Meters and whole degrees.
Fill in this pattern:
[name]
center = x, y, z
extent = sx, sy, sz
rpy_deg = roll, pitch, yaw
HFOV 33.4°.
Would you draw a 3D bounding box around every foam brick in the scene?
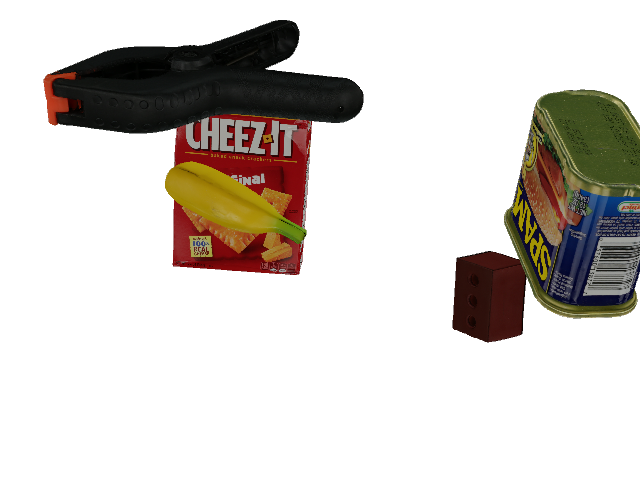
[foam brick]
center = 0.169, 0.056, 1.065
extent = 0.051, 0.078, 0.053
rpy_deg = -11, 20, -37

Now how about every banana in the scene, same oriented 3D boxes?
[banana]
center = -0.088, -0.034, 0.854
extent = 0.069, 0.037, 0.198
rpy_deg = 42, -9, -33

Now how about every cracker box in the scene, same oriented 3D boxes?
[cracker box]
center = -0.098, -0.068, 1.331
extent = 0.164, 0.214, 0.072
rpy_deg = 5, 22, 1

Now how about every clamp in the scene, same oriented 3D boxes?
[clamp]
center = -0.070, -0.095, 0.614
extent = 0.171, 0.039, 0.120
rpy_deg = -3, 25, -12

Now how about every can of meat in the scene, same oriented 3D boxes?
[can of meat]
center = 0.143, -0.022, 0.580
extent = 0.057, 0.084, 0.102
rpy_deg = 0, 38, -7
